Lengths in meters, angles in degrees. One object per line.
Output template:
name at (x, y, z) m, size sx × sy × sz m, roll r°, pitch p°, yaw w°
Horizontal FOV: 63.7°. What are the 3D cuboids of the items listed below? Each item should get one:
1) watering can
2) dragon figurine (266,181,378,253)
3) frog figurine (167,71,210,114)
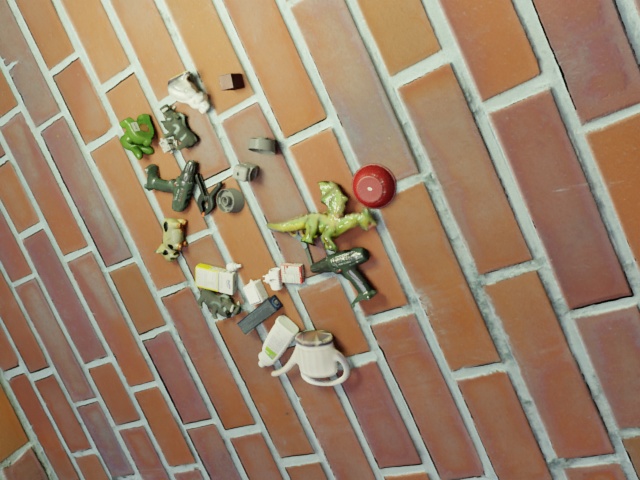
watering can at (-0.050, 0.457, 1.993) m, size 0.347 × 0.105 × 0.222 m, roll -2°, pitch 103°, yaw 23°
dragon figurine at (0.006, -0.092, 1.830) m, size 0.412 × 0.122 × 0.243 m, roll 19°, pitch 91°, yaw 22°
frog figurine at (-0.485, -0.532, 1.899) m, size 0.137 × 0.124 × 0.158 m, roll 1°, pitch 119°, yaw 57°
